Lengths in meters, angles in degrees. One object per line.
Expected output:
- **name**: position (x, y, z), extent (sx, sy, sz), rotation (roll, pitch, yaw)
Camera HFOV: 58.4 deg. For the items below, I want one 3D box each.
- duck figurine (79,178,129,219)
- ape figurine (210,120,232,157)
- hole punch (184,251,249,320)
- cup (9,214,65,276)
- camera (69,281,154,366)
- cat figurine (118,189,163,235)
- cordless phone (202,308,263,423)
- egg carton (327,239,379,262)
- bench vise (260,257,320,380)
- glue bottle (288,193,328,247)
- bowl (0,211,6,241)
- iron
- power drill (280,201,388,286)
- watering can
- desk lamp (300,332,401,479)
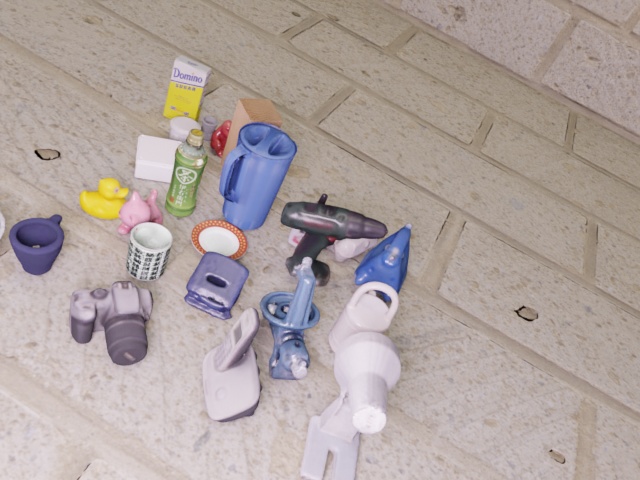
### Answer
- **duck figurine**: position (-0.465, -0.099, 1.244), extent (0.105, 0.086, 0.077), rotation (8, 43, -20)
- **ape figurine**: position (-0.255, -0.280, 1.539), extent (0.078, 0.092, 0.076), rotation (-9, 51, -34)
- **hole punch**: position (-0.209, 0.092, 1.169), extent (0.108, 0.091, 0.101), rotation (25, 40, -1)
- **cup**: position (-0.529, 0.011, 1.087), extent (0.091, 0.095, 0.118), rotation (23, 40, -3)
- **camera**: position (-0.365, 0.149, 1.022), extent (0.143, 0.100, 0.136), rotation (-1, 47, -28)
- **cat figurine**: position (-0.383, -0.061, 1.222), extent (0.067, 0.117, 0.128), rotation (27, 40, 2)
- **cordless phone**: position (-0.142, 0.217, 0.999), extent (0.094, 0.185, 0.147), rotation (2, 46, -25)
- **egg carton**: position (0.077, -0.008, 1.439), extent (0.107, 0.069, 0.151), rotation (43, 43, 19)
- **bench vise**: position (-0.036, 0.152, 1.096), extent (0.122, 0.219, 0.207), rotation (-9, 51, -33)
- **glue bottle**: position (-0.017, -0.045, 1.350), extent (0.078, 0.173, 0.037), rotation (24, 40, -2)
- **bowl**: position (-0.669, -0.005, 1.048), extent (0.168, 0.074, 0.167), rotation (15, 42, -13)
- **iron**: position (0.181, 0.027, 1.400), extent (0.118, 0.141, 0.259), rotation (30, 40, 5)
- **power drill**: position (0.012, 0.005, 1.285), extent (0.230, 0.208, 0.075), rotation (19, 41, -8)
- **watering can**: position (0.096, 0.164, 1.171), extent (0.101, 0.194, 0.172), rotation (7, 44, -20)
- **desk lamp**: position (0.062, 0.295, 1.000), extent (0.118, 0.213, 0.203), rotation (20, 41, -6)
